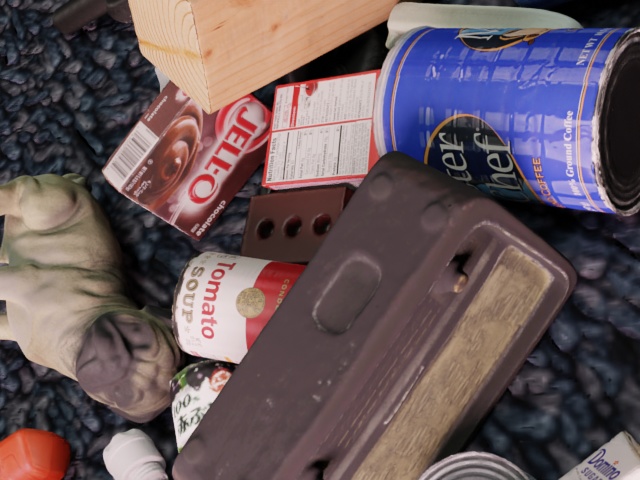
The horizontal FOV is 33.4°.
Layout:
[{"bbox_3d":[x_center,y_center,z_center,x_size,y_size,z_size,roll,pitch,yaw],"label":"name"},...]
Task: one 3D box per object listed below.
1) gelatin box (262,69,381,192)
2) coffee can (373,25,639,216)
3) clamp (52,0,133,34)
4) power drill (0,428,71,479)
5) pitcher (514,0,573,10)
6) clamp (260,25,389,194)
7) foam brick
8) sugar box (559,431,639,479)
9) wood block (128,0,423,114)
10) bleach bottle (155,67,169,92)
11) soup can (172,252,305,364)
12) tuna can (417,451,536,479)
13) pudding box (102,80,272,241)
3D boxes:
[{"bbox_3d":[0.009,-0.068,0.696,0.089,0.030,0.073,-4,72,31],"label":"gelatin box"},{"bbox_3d":[0.116,-0.072,0.617,0.141,0.102,0.103,9,72,38],"label":"coffee can"},{"bbox_3d":[-0.151,-0.240,0.910,0.164,0.036,0.210,-57,31,-5],"label":"clamp"},{"bbox_3d":[-0.189,0.224,0.708,0.185,0.057,0.188,-35,51,16],"label":"power drill"},{"bbox_3d":[0.217,-0.229,0.623,0.243,0.149,0.145,-16,74,32],"label":"pitcher"},{"bbox_3d":[0.004,-0.097,0.752,0.120,0.039,0.171,-19,56,18],"label":"clamp"},{"bbox_3d":[-0.005,0.001,0.698,0.078,0.051,0.053,-5,65,33],"label":"foam brick"},{"bbox_3d":[0.106,0.180,0.501,0.176,0.093,0.048,-40,10,8],"label":"sugar box"},{"bbox_3d":[-0.018,-0.182,0.713,0.205,0.090,0.091,-32,53,-21],"label":"wood block"},{"bbox_3d":[-0.064,-0.200,0.839,0.103,0.068,0.251,28,87,45],"label":"bleach bottle"},{"bbox_3d":[-0.031,0.046,0.656,0.102,0.068,0.068,8,71,21],"label":"soup can"},{"bbox_3d":[0.085,0.158,0.565,0.086,0.033,0.086,-16,58,28],"label":"tuna can"},{"bbox_3d":[-0.088,-0.066,0.767,0.113,0.090,0.039,-50,47,4],"label":"pudding box"}]
